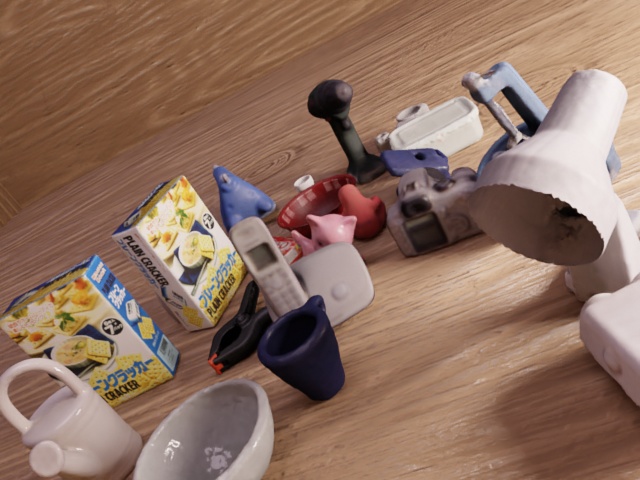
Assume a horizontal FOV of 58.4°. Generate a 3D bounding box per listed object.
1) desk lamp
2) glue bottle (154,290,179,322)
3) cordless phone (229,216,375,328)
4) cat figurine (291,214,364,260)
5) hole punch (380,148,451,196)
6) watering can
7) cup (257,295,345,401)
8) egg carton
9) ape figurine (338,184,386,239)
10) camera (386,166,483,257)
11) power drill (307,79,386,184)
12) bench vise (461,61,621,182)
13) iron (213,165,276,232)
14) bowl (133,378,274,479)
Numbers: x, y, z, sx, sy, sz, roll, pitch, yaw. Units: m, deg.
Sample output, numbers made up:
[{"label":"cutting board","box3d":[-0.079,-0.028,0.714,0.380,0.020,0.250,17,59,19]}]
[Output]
[{"label":"desk lamp","box3d":[0.253,-0.036,0.545,0.203,0.214,0.117,-45,28,-26]},{"label":"glue bottle","box3d":[-0.273,0.059,1.005,0.037,0.173,0.078,-13,31,34]},{"label":"cordless phone","box3d":[-0.024,0.034,0.761,0.147,0.185,0.094,-30,25,4]},{"label":"cat figurine","box3d":[0.008,0.003,0.860,0.127,0.118,0.067,-2,38,46]},{"label":"hole punch","box3d":[0.160,-0.118,0.943,0.101,0.091,0.108,-28,25,7]},{"label":"watering can","box3d":[-0.321,0.231,0.722,0.101,0.194,0.172,-43,28,-23]},{"label":"cup","box3d":[-0.008,0.131,0.672,0.091,0.095,0.118,-13,31,34]},{"label":"egg carton","box3d":[0.283,0.085,0.462,0.107,0.069,0.150,-29,25,5]},{"label":"ape figurine","box3d":[0.062,-0.052,0.930,0.077,0.092,0.076,-22,27,19]},{"label":"camera","box3d":[0.167,-0.065,0.827,0.143,0.101,0.137,-21,27,21]},{"label":"power drill","box3d":[0.051,-0.217,1.105,0.075,0.209,0.229,-35,25,-6]},{"label":"bench vise","box3d":[0.265,-0.140,0.713,0.208,0.220,0.121,-41,27,-19]},{"label":"iron","box3d":[-0.194,-0.107,1.257,0.119,0.142,0.257,-35,25,-7]},{"label":"bowl","box3d":[-0.112,0.237,0.619,0.167,0.075,0.167,-25,26,13]}]
